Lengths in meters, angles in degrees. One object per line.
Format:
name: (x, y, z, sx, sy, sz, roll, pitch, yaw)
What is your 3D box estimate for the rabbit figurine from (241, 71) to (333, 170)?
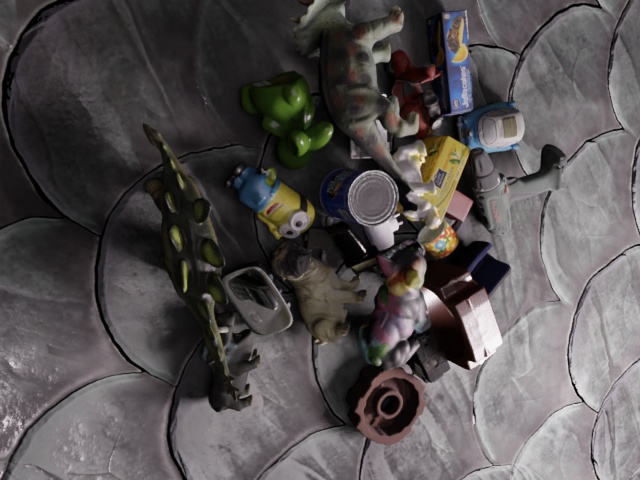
rabbit figurine: (-0.044, -0.206, 0.972, 0.121, 0.159, 0.170, -28, 122, -25)

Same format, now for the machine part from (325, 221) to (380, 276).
machine part: (0.066, 0.016, 1.059, 0.084, 0.039, 0.138, -25, 127, 26)

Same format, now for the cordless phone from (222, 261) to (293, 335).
cordless phone: (-0.094, 0.115, 0.967, 0.089, 0.184, 0.146, -35, 108, -18)

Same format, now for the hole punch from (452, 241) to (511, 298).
hole punch: (0.326, 0.059, 1.159, 0.092, 0.116, 0.142, 41, 84, -28)

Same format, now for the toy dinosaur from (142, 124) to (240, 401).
toy dinosaur: (-0.214, 0.035, 0.902, 0.105, 0.199, 0.470, -19, 103, -15)

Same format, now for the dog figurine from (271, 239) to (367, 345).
dog figurine: (-0.029, 0.105, 1.042, 0.190, 0.121, 0.172, 25, 93, -12)

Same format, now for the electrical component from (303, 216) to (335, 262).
electrical component: (-0.002, -0.003, 1.072, 0.063, 0.021, 0.094, 6, 100, -22)

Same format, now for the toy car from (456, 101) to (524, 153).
toy car: (0.377, -0.241, 1.145, 0.162, 0.103, 0.109, -12, 101, -22)

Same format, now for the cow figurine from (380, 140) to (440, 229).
cow figurine: (0.170, -0.096, 1.019, 0.098, 0.068, 0.167, -14, 84, 6)

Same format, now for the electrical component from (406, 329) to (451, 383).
electrical component: (0.213, 0.237, 1.142, 0.058, 0.115, 0.134, -31, 113, -11)

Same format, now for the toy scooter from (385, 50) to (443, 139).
toy scooter: (0.195, -0.284, 1.049, 0.075, 0.135, 0.183, -30, 109, -17)

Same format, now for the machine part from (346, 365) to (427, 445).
machine part: (0.143, 0.350, 1.164, 0.179, 0.056, 0.179, -4, 100, -21)

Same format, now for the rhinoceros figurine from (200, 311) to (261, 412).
rhinoceros figurine: (-0.171, 0.229, 1.019, 0.112, 0.073, 0.190, 3, 99, -11)

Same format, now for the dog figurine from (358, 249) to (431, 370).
dog figurine: (0.138, 0.121, 1.001, 0.191, 0.109, 0.219, -50, 148, -26)

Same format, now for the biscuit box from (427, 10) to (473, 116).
biscuit box: (0.269, -0.360, 1.105, 0.059, 0.063, 0.202, -13, 101, -18)

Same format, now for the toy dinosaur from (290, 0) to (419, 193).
toy dinosaur: (0.058, -0.273, 0.942, 0.192, 0.131, 0.404, -10, 85, -12)

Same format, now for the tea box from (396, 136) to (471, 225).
tea box: (0.229, -0.123, 1.106, 0.068, 0.098, 0.169, 21, 88, -23)

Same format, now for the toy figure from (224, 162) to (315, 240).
toy figure: (-0.087, -0.078, 0.997, 0.180, 0.082, 0.089, 38, 53, -15)

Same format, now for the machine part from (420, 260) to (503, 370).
machine part: (0.267, 0.148, 1.103, 0.087, 0.201, 0.201, -27, 106, -19)

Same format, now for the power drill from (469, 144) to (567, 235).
power drill: (0.421, -0.130, 1.150, 0.207, 0.086, 0.231, -27, 127, -12)
